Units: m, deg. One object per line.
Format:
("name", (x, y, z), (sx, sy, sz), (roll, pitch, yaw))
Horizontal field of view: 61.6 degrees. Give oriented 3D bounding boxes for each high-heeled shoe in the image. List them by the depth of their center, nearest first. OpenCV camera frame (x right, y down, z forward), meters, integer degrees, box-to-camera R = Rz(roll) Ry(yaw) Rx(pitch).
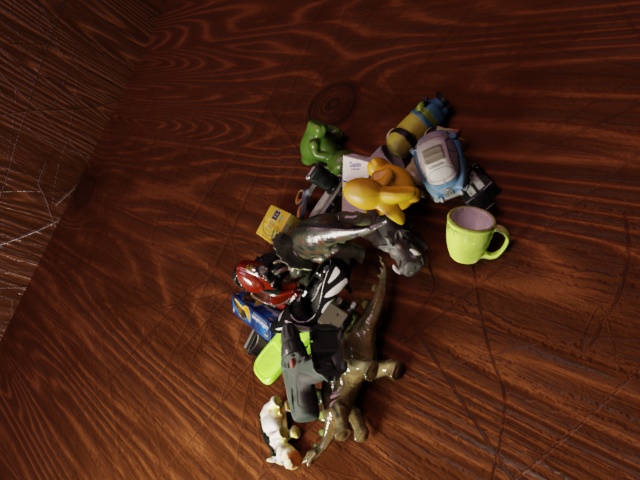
("high-heeled shoe", (-0.033, 0.131, 1.223), (0.249, 0.145, 0.086), (-31, 49, 7))

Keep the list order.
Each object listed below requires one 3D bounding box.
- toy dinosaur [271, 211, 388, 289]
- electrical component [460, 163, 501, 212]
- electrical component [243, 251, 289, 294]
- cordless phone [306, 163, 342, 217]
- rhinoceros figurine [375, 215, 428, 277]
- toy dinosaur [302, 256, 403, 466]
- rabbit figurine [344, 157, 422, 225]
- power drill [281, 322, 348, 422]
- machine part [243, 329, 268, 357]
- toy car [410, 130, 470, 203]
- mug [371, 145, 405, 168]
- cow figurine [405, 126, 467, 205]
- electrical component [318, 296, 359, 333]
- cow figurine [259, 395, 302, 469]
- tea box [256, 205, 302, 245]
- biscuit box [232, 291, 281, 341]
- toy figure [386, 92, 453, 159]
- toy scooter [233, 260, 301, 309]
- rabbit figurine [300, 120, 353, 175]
("toy dinosaur", (-0.001, 0.000, 1.246), (0.404, 0.192, 0.131), (128, 141, -65))
("electrical component", (0.339, -0.100, 1.132), (0.075, 0.047, 0.119), (-45, 46, 17))
("electrical component", (-0.143, 0.084, 1.451), (0.134, 0.058, 0.115), (-14, 29, 38))
("cordless phone", (0.003, -0.111, 1.350), (0.089, 0.184, 0.146), (39, 98, 29))
("rhinoceros figurine", (0.180, 0.007, 1.182), (0.073, 0.112, 0.190), (-41, 38, 18))
("toy dinosaur", (0.071, 0.260, 1.161), (0.199, 0.105, 0.471), (20, 79, 50))
("rabbit figurine", (0.129, -0.095, 1.162), (0.163, 0.173, 0.121), (38, 120, 36))
("power drill", (-0.027, 0.246, 1.116), (0.207, 0.086, 0.232), (-46, 44, 47))
("machine part", (-0.151, 0.279, 1.406), (0.139, 0.039, 0.084), (31, 86, 49))
("toy car", (0.246, -0.165, 1.125), (0.109, 0.102, 0.161), (-19, 66, 24))
("mug", (0.144, -0.180, 1.339), (0.107, 0.080, 0.110), (-43, 34, 29))
("cow figurine", (0.239, -0.171, 1.239), (0.127, 0.085, 0.195), (28, 92, 41))
("electrical component", (0.036, 0.170, 1.169), (0.078, 0.045, 0.102), (22, 77, 41))
("cow figurine", (-0.097, 0.456, 1.239), (0.098, 0.068, 0.167), (-44, 42, 26))
("tea box", (-0.105, -0.031, 1.469), (0.098, 0.068, 0.170), (-63, 25, -1))
("biscuit box", (-0.160, 0.198, 1.424), (0.203, 0.059, 0.062), (26, 120, 47))
("toy figure", (0.234, -0.273, 1.284), (0.180, 0.089, 0.082), (-40, 89, 9))
("toy scooter", (-0.119, 0.112, 1.314), (0.135, 0.183, 0.075), (-5, 49, 42))
("rabbit figurine", (0.023, -0.225, 1.453), (0.170, 0.121, 0.159), (40, 102, 32))
